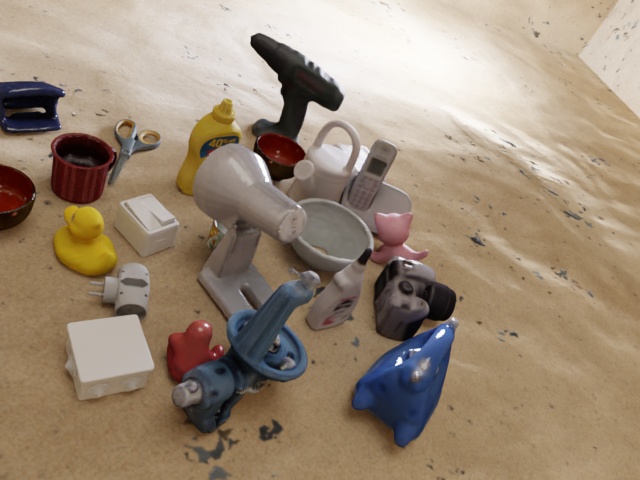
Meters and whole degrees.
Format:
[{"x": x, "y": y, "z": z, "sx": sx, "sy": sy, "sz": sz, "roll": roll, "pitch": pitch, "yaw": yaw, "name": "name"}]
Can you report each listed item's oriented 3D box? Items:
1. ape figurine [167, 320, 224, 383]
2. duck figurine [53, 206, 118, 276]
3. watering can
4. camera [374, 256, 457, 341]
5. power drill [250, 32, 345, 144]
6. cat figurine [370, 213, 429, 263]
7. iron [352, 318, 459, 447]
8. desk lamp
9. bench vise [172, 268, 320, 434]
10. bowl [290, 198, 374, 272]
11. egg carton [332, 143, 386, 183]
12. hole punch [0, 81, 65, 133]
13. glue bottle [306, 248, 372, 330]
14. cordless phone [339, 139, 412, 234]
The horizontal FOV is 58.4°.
[{"x": -0.165, "y": 0.142, "z": 0.763, "sx": 0.078, "sy": 0.092, "sz": 0.076, "roll": 31, "pitch": 38, "yaw": 3, "name": "ape figurine"}, {"x": -0.336, "y": -0.006, "z": 0.831, "sx": 0.104, "sy": 0.086, "sz": 0.078, "roll": 39, "pitch": 39, "yaw": 13, "name": "duck figurine"}, {"x": 0.014, "y": -0.142, "z": 1.116, "sx": 0.101, "sy": 0.194, "sz": 0.173, "roll": 28, "pitch": 37, "yaw": -1, "name": "watering can"}, {"x": 0.175, "y": 0.102, "z": 1.014, "sx": 0.137, "sy": 0.100, "sz": 0.143, "roll": 19, "pitch": 38, "yaw": -12, "name": "camera"}, {"x": -0.072, "y": -0.313, "z": 1.247, "sx": 0.230, "sy": 0.208, "sz": 0.075, "roll": 22, "pitch": 38, "yaw": -8, "name": "power drill"}, {"x": 0.152, "y": 0.003, "z": 1.099, "sx": 0.127, "sy": 0.117, "sz": 0.067, "roll": 43, "pitch": 40, "yaw": 18, "name": "cat figurine"}, {"x": 0.159, "y": 0.185, "z": 0.876, "sx": 0.118, "sy": 0.141, "sz": 0.259, "roll": 38, "pitch": 38, "yaw": 12, "name": "iron"}, {"x": -0.109, "y": -0.010, "z": 0.873, "sx": 0.118, "sy": 0.213, "sz": 0.203, "roll": -18, "pitch": 56, "yaw": -43, "name": "desk lamp"}, {"x": -0.077, "y": 0.142, "z": 0.714, "sx": 0.121, "sy": 0.219, "sz": 0.208, "roll": 33, "pitch": 38, "yaw": 6, "name": "bench vise"}, {"x": 0.010, "y": 0.004, "z": 1.045, "sx": 0.168, "sy": 0.074, "sz": 0.167, "roll": 17, "pitch": 39, "yaw": -14, "name": "bowl"}, {"x": 0.078, "y": -0.155, "z": 1.274, "sx": 0.107, "sy": 0.069, "sz": 0.150, "roll": -5, "pitch": 49, "yaw": -36, "name": "egg carton"}, {"x": -0.512, "y": -0.249, "z": 0.995, "sx": 0.109, "sy": 0.091, "sz": 0.101, "roll": -15, "pitch": 54, "yaw": -42, "name": "hole punch"}, {"x": 0.040, "y": 0.074, "z": 0.903, "sx": 0.078, "sy": 0.173, "sz": 0.037, "roll": -12, "pitch": 53, "yaw": -40, "name": "glue bottle"}, {"x": 0.130, "y": -0.103, "z": 1.152, "sx": 0.148, "sy": 0.185, "sz": 0.094, "roll": 19, "pitch": 38, "yaw": -12, "name": "cordless phone"}]
